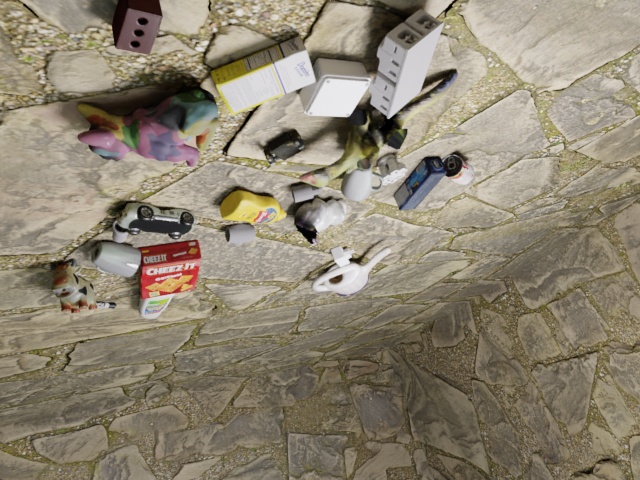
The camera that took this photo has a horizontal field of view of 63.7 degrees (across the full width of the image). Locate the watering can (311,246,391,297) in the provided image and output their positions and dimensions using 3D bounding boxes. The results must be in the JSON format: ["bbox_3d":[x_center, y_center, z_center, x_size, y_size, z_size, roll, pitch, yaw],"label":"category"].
[{"bbox_3d":[0.136,0.129,1.986,0.346,0.106,0.221,-24,157,12],"label":"watering can"}]

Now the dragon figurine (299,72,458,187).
[{"bbox_3d":[0.133,-0.244,1.213,0.413,0.122,0.241,-33,180,-13],"label":"dragon figurine"}]

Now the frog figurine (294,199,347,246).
[{"bbox_3d":[0.005,-0.075,1.492,0.162,0.124,0.134,-50,155,-22],"label":"frog figurine"}]
